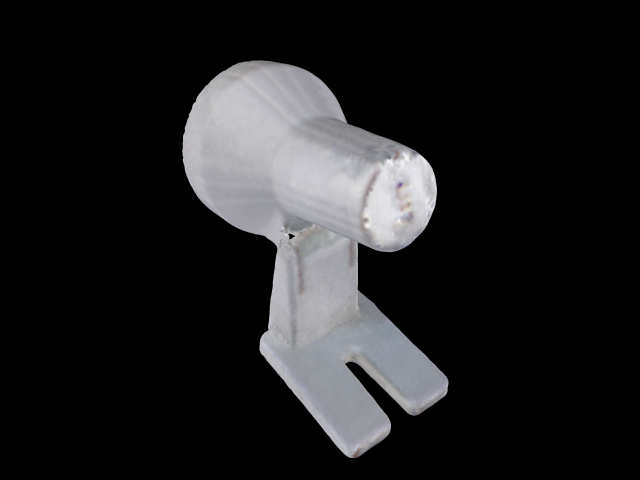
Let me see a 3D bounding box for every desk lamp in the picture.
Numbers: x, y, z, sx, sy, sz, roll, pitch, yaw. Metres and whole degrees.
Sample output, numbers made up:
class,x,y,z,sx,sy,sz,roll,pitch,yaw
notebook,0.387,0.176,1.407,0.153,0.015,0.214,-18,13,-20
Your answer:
class,x,y,z,sx,sy,sz,roll,pitch,yaw
desk lamp,0.004,0.001,0.400,0.118,0.214,0.202,-27,49,-26
